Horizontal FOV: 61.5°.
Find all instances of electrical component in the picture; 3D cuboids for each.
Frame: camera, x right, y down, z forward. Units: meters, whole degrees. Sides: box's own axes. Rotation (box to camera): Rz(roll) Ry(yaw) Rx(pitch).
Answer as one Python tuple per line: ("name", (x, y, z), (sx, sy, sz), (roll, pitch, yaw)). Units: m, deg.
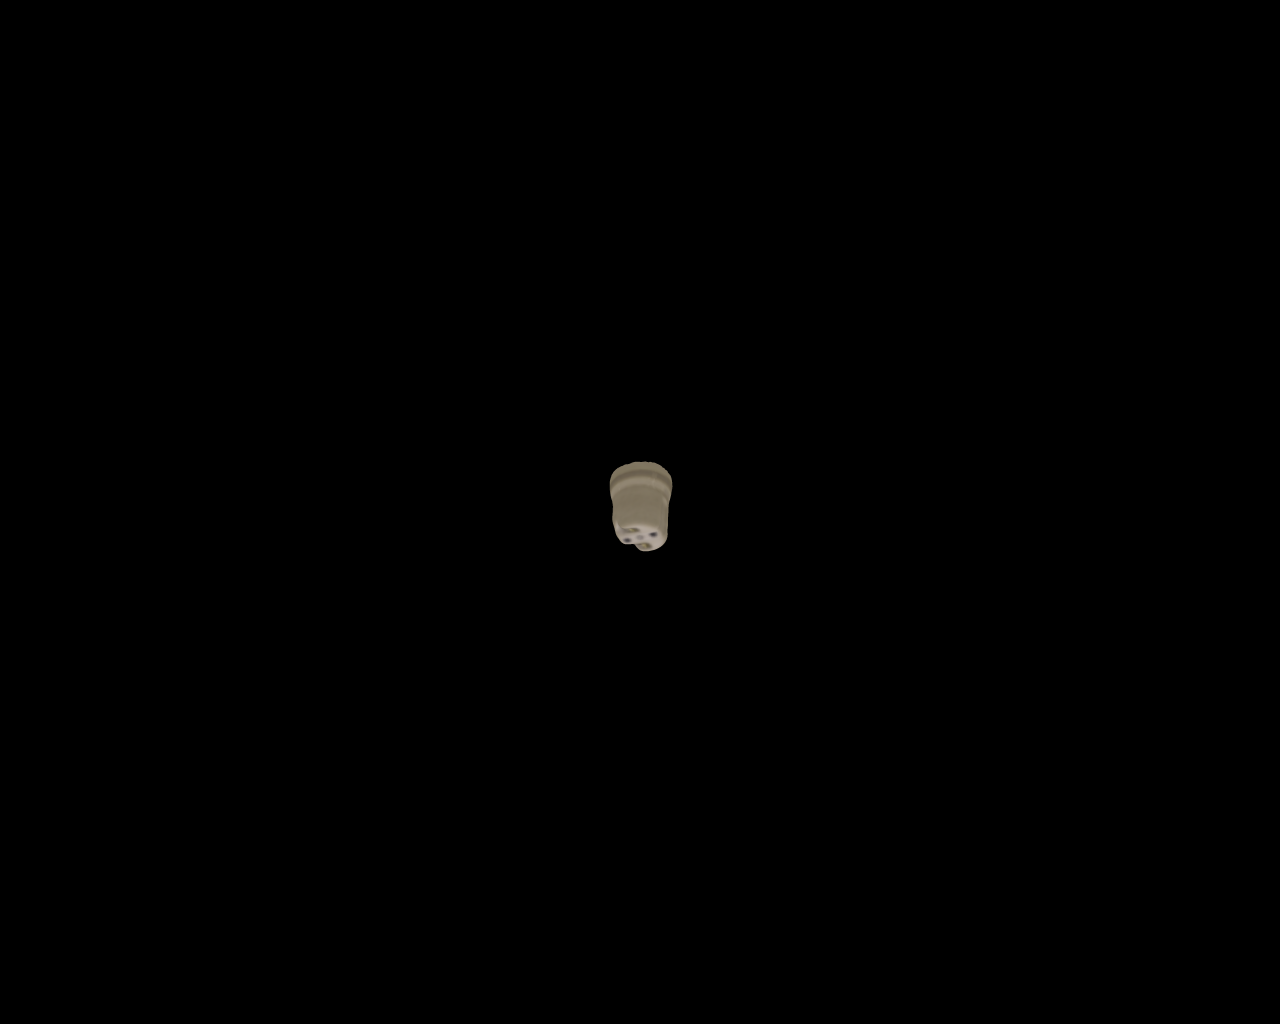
("electrical component", (0.001, -0.003, 0.650), (0.040, 0.046, 0.040), (0, -36, 0))
